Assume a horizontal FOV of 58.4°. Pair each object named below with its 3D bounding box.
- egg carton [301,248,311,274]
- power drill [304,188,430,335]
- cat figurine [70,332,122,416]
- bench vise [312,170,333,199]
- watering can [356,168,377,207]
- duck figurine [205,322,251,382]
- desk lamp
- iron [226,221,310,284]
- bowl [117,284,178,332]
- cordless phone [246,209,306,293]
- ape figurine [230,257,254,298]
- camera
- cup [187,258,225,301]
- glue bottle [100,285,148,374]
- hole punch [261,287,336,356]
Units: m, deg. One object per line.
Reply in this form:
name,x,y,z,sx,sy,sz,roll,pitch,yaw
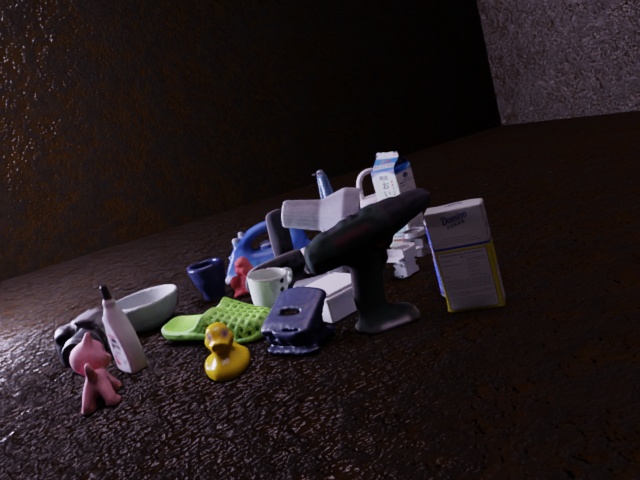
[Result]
egg carton,0.016,0.044,1.377,0.107,0.069,0.150,-21,13,-23
power drill,0.097,0.040,0.956,0.230,0.208,0.075,-18,12,-9
cat figurine,-0.391,0.219,0.981,0.067,0.118,0.127,-20,13,-17
bench vise,0.043,-0.084,1.565,0.122,0.220,0.207,-20,13,-19
watering can,0.161,-0.100,1.549,0.101,0.194,0.172,-22,14,-27
duck figurine,-0.163,0.177,0.958,0.077,0.086,0.104,-16,12,-3
desk lamp,0.011,0.004,1.216,0.203,0.214,0.118,-14,12,9
iron,-0.148,0.015,1.545,0.258,0.141,0.118,-18,12,-12
bowl,-0.404,0.168,1.338,0.167,0.075,0.167,-15,12,4
cordless phone,-0.115,0.031,1.325,0.148,0.185,0.093,-24,15,-34
ape figurine,-0.182,0.085,1.387,0.076,0.092,0.077,-25,15,-37
camera,-0.496,0.210,1.198,0.143,0.101,0.137,-14,12,8
cup,-0.283,0.103,1.429,0.117,0.095,0.092,-6,16,39
glue bottle,-0.380,0.165,1.079,0.077,0.173,0.037,-4,17,44
hole punch,-0.039,0.137,0.974,0.108,0.091,0.101,-7,15,34
